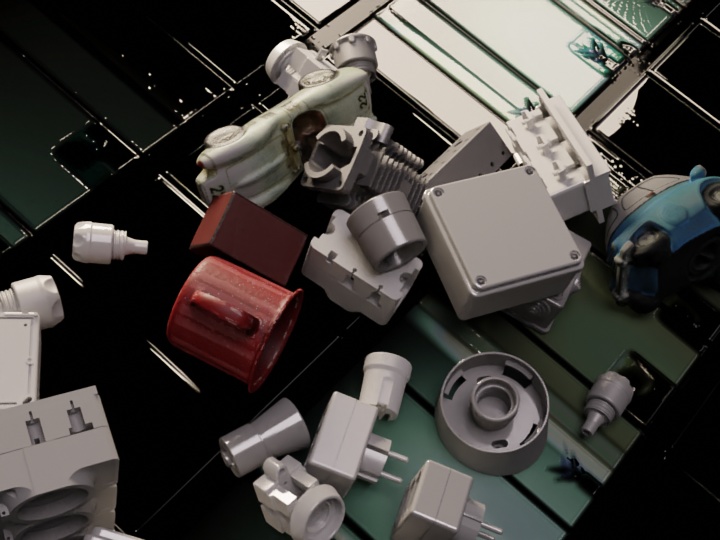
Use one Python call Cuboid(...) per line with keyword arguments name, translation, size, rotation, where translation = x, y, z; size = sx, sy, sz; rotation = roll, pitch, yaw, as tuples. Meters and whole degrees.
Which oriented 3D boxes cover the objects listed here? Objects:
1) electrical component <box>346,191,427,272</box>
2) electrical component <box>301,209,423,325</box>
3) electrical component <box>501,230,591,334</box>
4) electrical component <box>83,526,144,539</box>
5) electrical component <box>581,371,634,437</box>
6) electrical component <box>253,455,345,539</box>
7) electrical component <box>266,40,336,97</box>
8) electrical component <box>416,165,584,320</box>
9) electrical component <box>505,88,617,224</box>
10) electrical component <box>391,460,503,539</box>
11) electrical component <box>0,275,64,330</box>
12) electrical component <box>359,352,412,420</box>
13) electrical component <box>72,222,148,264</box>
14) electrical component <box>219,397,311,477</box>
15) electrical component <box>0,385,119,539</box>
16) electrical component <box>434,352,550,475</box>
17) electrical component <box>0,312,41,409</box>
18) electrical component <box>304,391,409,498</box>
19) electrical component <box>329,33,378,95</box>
Cuboid(name="electrical component", translation=(0.024, -0.031, 0.895), size=(0.055, 0.055, 0.047), rotation=(-19, 70, -24))
Cuboid(name="electrical component", translation=(0.000, 0.000, 0.938), size=(0.089, 0.055, 0.050), rotation=(33, 57, 6))
Cuboid(name="electrical component", translation=(0.155, -0.004, 0.986), size=(0.100, 0.048, 0.099), rotation=(29, 57, 4))
Cuboid(name="electrical component", translation=(-0.142, 0.227, 0.732), size=(0.109, 0.108, 0.056), rotation=(18, 60, -4))
Cuboid(name="electrical component", translation=(0.211, 0.119, 0.935), size=(0.035, 0.035, 0.061), rotation=(36, 60, 8))
Cuboid(name="electrical component", translation=(-0.045, 0.177, 0.812), size=(0.048, 0.066, 0.055), rotation=(-36, 41, -30))
Cuboid(name="electrical component", translation=(-0.058, -0.190, 1.039), size=(0.055, 0.066, 0.048), rotation=(42, 22, 20))
Cuboid(name="electrical component", translation=(0.118, -0.025, 0.925), size=(0.109, 0.056, 0.108), rotation=(-14, 64, -19))
Cuboid(name="electrical component", translation=(0.189, -0.105, 1.028), size=(0.063, 0.078, 0.121), rotation=(-23, 46, 3))
Cuboid(name="electrical component", translation=(0.073, 0.192, 0.835), size=(0.077, 0.065, 0.047), rotation=(23, 57, -1))
Cuboid(name="electrical component", translation=(-0.271, 0.031, 0.855), size=(0.062, 0.043, 0.043), rotation=(-17, 65, -21))
Cuboid(name="electrical component", translation=(0.020, 0.097, 0.895), size=(0.040, 0.040, 0.046), rotation=(17, 63, -5))
Cuboid(name="electrical component", translation=(-0.211, -0.022, 0.908), size=(0.061, 0.035, 0.035), rotation=(5, 59, -15))
Cuboid(name="electrical component", translation=(-0.078, 0.134, 0.846), size=(0.065, 0.044, 0.044), rotation=(-26, 69, -22))
Cuboid(name="electrical component", translation=(-0.216, 0.149, 0.734), size=(0.089, 0.150, 0.061), rotation=(-14, 63, -22))
Cuboid(name="electrical component", translation=(0.112, 0.120, 0.905), size=(0.099, 0.064, 0.099), rotation=(0, 61, 1))
Cuboid(name="electrical component", translation=(-0.274, 0.086, 0.810), size=(0.062, 0.061, 0.096), rotation=(1, 59, -14))
Cuboid(name="electrical component", translation=(0.001, 0.146, 0.855), size=(0.077, 0.047, 0.065), rotation=(22, 57, -1))
Cuboid(name="electrical component", translation=(-0.003, -0.199, 1.065), size=(0.048, 0.048, 0.062), rotation=(-5, 68, -18))
